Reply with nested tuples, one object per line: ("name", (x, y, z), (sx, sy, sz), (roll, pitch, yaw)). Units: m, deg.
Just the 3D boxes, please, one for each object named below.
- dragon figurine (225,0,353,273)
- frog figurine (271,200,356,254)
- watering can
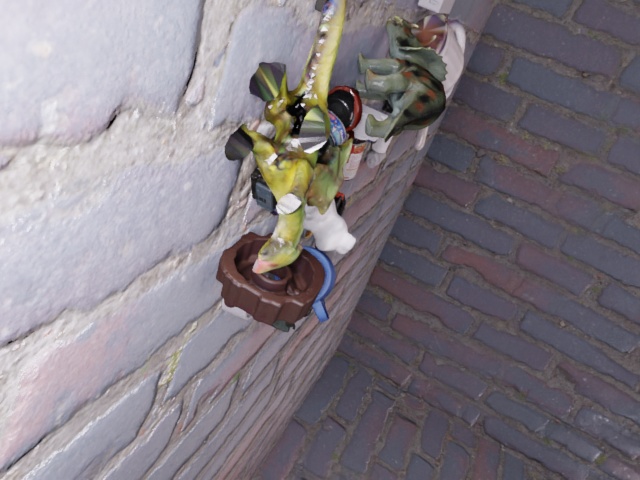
("dragon figurine", (-0.010, -0.140, 0.734), (0.411, 0.123, 0.241), (-67, 162, -3))
("frog figurine", (0.003, -0.049, 0.970), (0.124, 0.160, 0.135), (-60, 167, -21))
("watering can", (0.288, -0.422, 1.326), (0.222, 0.105, 0.349), (30, 81, -52))
